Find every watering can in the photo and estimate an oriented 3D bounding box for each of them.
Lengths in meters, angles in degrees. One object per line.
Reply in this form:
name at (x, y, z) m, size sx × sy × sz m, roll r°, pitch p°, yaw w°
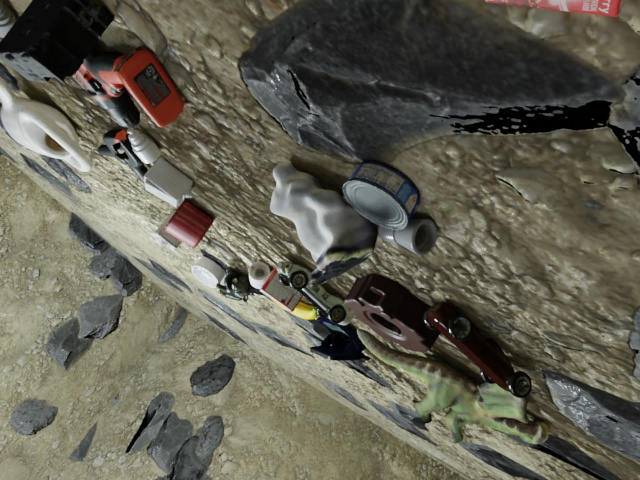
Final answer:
watering can at (-0.661, -0.282, 1.162) m, size 0.226 × 0.105 × 0.341 m, roll 18°, pitch 155°, yaw 41°

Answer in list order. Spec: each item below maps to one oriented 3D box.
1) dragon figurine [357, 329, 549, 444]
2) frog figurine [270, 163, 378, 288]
dragon figurine at (0.277, 0.277, 0.977) m, size 0.407 × 0.125 × 0.239 m, roll 39°, pitch 143°, yaw -17°
frog figurine at (0.002, -0.035, 0.691) m, size 0.135 × 0.123 × 0.162 m, roll 74°, pitch 174°, yaw -72°
